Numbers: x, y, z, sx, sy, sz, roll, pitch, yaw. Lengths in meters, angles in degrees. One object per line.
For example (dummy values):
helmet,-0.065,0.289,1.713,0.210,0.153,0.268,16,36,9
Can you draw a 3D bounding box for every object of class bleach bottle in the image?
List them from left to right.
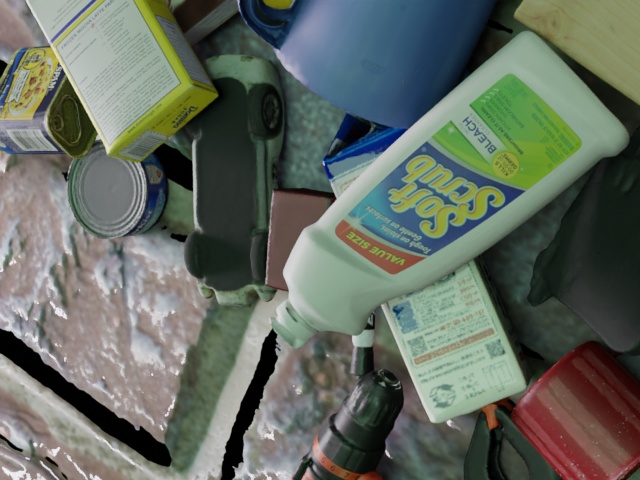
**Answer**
bleach bottle,0.072,-0.015,0.695,0.251,0.068,0.102,-43,85,9

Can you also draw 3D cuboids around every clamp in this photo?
clamp,0.142,0.203,0.774,0.120,0.039,0.171,-27,79,24

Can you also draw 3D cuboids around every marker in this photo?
marker,0.034,0.050,0.827,0.020,0.020,0.121,4,96,27

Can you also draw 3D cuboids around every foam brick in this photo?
foam brick,-0.005,0.001,0.825,0.051,0.052,0.078,8,97,27

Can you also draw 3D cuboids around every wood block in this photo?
wood block,0.238,-0.116,0.666,0.206,0.090,0.091,40,111,19

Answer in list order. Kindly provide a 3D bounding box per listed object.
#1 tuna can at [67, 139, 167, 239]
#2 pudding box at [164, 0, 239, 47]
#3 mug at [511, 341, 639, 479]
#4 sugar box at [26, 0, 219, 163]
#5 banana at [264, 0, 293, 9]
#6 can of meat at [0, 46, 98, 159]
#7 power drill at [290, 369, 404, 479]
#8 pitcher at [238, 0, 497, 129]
tuna can,-0.174,-0.044,0.919,0.086,0.033,0.086,2,95,27
pudding box,-0.103,-0.211,0.843,0.114,0.039,0.090,-24,82,53
mug,0.193,0.115,0.719,0.117,0.093,0.081,-39,69,-7
sugar box,-0.160,-0.158,0.838,0.093,0.048,0.176,-36,69,19
banana,0.004,-0.212,0.809,0.198,0.037,0.069,1,96,28
can of meat,-0.230,-0.120,0.910,0.084,0.057,0.102,3,59,30
power drill,0.058,0.214,0.791,0.188,0.057,0.185,43,119,32
pitcher,0.062,-0.206,0.689,0.145,0.148,0.243,41,124,24
